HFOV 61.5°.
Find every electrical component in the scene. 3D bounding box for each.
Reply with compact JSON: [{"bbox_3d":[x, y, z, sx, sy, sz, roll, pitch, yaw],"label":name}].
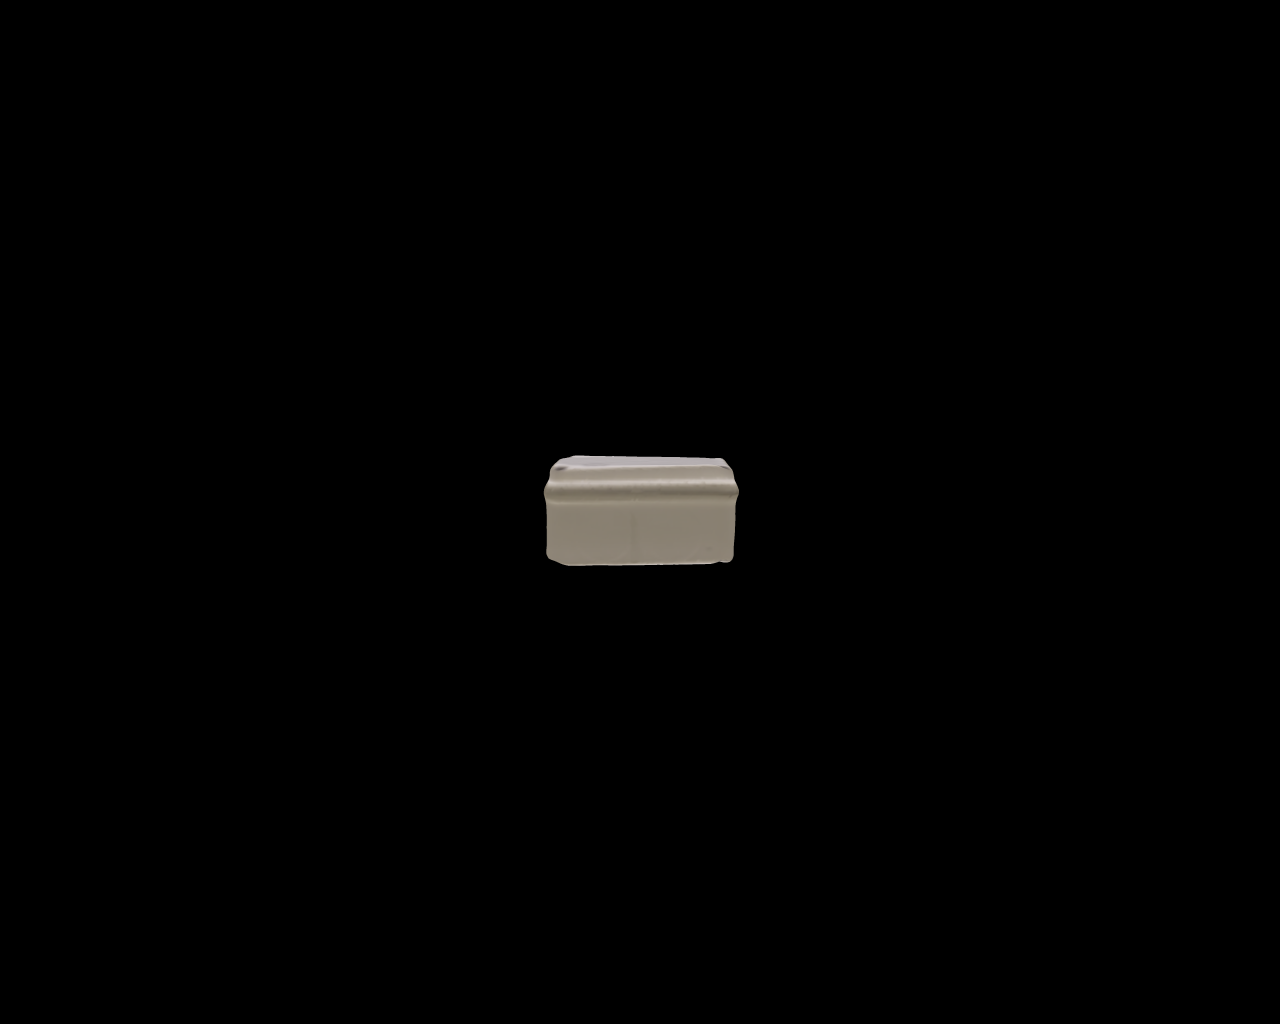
[{"bbox_3d":[0.001,-0.003,0.650,0.113,0.057,0.078,0,8,0],"label":"electrical component"}]
